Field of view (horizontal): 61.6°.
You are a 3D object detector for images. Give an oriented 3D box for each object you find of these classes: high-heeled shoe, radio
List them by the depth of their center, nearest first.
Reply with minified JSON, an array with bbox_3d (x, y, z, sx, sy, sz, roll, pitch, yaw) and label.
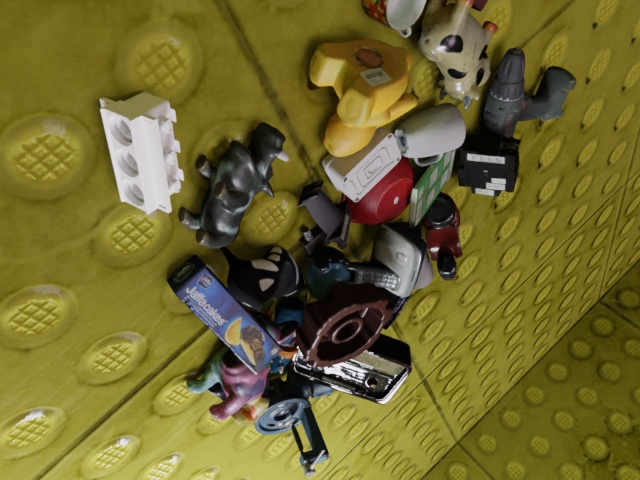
[{"bbox_3d":[-0.063,0.077,0.855,0.086,0.145,0.248,-52,142,8],"label":"high-heeled shoe"},{"bbox_3d":[0.056,0.238,1.082,0.230,0.073,0.131,21,120,-5],"label":"radio"}]

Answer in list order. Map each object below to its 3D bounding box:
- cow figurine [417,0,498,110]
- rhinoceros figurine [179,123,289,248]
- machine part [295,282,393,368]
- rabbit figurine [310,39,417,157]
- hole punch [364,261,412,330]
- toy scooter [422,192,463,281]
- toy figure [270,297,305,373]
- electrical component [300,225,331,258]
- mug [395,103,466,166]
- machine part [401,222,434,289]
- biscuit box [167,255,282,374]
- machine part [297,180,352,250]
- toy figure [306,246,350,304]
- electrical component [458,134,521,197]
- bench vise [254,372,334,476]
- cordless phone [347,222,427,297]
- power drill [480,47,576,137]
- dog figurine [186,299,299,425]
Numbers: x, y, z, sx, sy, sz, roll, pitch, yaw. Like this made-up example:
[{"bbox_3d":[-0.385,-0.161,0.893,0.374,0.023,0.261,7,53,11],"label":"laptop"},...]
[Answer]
[{"bbox_3d":[0.219,-0.290,0.849,0.195,0.086,0.127,12,109,-53],"label":"cow figurine"},{"bbox_3d":[-0.111,-0.070,0.729,0.112,0.073,0.190,11,115,-48],"label":"rhinoceros figurine"},{"bbox_3d":[0.040,0.147,0.938,0.179,0.056,0.179,-22,140,-20],"label":"machine part"},{"bbox_3d":[0.056,-0.197,0.772,0.162,0.122,0.173,-34,157,-34],"label":"rabbit figurine"},{"bbox_3d":[0.129,0.115,1.123,0.142,0.116,0.092,-57,151,14],"label":"hole punch"},{"bbox_3d":[0.263,-0.005,1.130,0.075,0.183,0.135,-8,171,18],"label":"toy scooter"},{"bbox_3d":[-0.064,0.183,1.011,0.058,0.064,0.154,6,115,-19],"label":"toy figure"},{"bbox_3d":[-0.002,-0.003,0.948,0.063,0.021,0.093,-39,143,-12],"label":"electrical component"},{"bbox_3d":[0.182,-0.176,0.933,0.107,0.081,0.109,-18,143,-18],"label":"mug"},{"bbox_3d":[0.192,0.036,1.137,0.079,0.079,0.243,-42,143,-7],"label":"machine part"},{"bbox_3d":[-0.143,0.115,0.819,0.059,0.063,0.202,-42,120,-8],"label":"biscuit box"},{"bbox_3d":[0.014,-0.046,0.891,0.138,0.039,0.084,43,55,-49],"label":"machine part"},{"bbox_3d":[0.013,0.086,0.973,0.082,0.089,0.179,-3,131,-2],"label":"toy figure"},{"bbox_3d":[0.337,-0.146,1.075,0.134,0.115,0.058,71,38,-52],"label":"electrical component"},{"bbox_3d":[-0.037,0.353,1.083,0.223,0.241,0.128,-1,130,-26],"label":"bench vise"},{"bbox_3d":[0.094,0.031,0.996,0.184,0.089,0.146,4,135,-2],"label":"cordless phone"},{"bbox_3d":[0.409,-0.281,1.057,0.207,0.086,0.231,-28,142,-31],"label":"power drill"},{"bbox_3d":[-0.118,0.217,0.970,0.219,0.109,0.191,-51,144,1],"label":"dog figurine"}]
